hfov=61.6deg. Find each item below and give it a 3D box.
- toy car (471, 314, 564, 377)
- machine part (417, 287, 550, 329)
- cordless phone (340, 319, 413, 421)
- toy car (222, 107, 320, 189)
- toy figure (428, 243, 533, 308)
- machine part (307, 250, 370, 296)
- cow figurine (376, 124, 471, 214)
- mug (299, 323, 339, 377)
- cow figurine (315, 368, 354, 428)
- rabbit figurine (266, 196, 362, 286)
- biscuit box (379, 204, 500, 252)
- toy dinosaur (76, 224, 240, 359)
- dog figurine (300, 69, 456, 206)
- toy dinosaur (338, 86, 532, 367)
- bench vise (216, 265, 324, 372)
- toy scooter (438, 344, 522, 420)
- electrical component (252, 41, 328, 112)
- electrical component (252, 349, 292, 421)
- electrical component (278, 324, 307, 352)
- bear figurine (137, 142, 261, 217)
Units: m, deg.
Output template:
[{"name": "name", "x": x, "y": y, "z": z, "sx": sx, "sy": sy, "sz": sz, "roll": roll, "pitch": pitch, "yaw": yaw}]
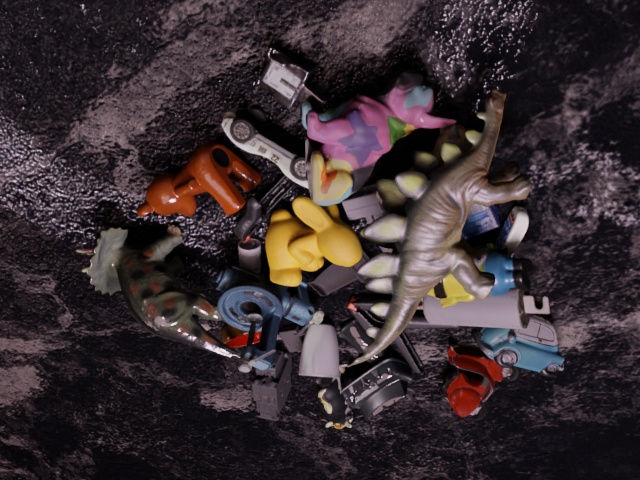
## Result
[{"name": "toy car", "x": 0.362, "y": 0.171, "z": 0.956, "sx": 0.162, "sy": 0.109, "sz": 0.102, "roll": 16, "pitch": 107, "yaw": -3}, {"name": "machine part", "x": 0.271, "y": 0.113, "z": 0.935, "sx": 0.243, "sy": 0.079, "sz": 0.079, "roll": -2, "pitch": 121, "yaw": 35}, {"name": "cordless phone", "x": 0.085, "y": 0.262, "z": 1.110, "sx": 0.146, "sy": 0.089, "sz": 0.184, "roll": -41, "pitch": 93, "yaw": 22}, {"name": "toy car", "x": -0.071, "y": -0.155, "z": 0.895, "sx": 0.202, "sy": 0.073, "sz": 0.056, "roll": 31, "pitch": 124, "yaw": -4}, {"name": "toy figure", "x": 0.246, "y": 0.053, "z": 0.879, "sx": 0.180, "sy": 0.082, "sz": 0.089, "roll": -7, "pitch": 130, "yaw": 38}, {"name": "machine part", "x": 0.043, "y": 0.063, "z": 1.021, "sx": 0.139, "sy": 0.039, "sz": 0.084, "roll": -32, "pitch": 109, "yaw": 30}, {"name": "cow figurine", "x": 0.178, "y": -0.101, "z": 0.834, "sx": 0.195, "sy": 0.085, "sz": 0.127, "roll": -31, "pitch": 113, "yaw": 10}, {"name": "mug", "x": 0.006, "y": 0.225, "z": 1.101, "sx": 0.081, "sy": 0.109, "sz": 0.107, "roll": 0, "pitch": 78, "yaw": 24}, {"name": "cow figurine", "x": 0.036, "y": 0.360, "z": 1.173, "sx": 0.068, "sy": 0.098, "sz": 0.167, "roll": -11, "pitch": 117, "yaw": 15}, {"name": "rabbit figurine", "x": -0.002, "y": -0.003, "z": 0.946, "sx": 0.173, "sy": 0.122, "sz": 0.162, "roll": 4, "pitch": 102, "yaw": 37}, {"name": "biscuit box", "x": 0.198, "y": -0.025, "z": 0.903, "sx": 0.203, "sy": 0.063, "sz": 0.059, "roll": -23, "pitch": 111, "yaw": 27}, {"name": "toy dinosaur", "x": -0.307, "y": 0.107, "z": 1.026, "sx": 0.405, "sy": 0.192, "sz": 0.131, "roll": 47, "pitch": 140, "yaw": 21}, {"name": "dog figurine", "x": 0.085, "y": -0.151, "z": 0.801, "sx": 0.219, "sy": 0.108, "sz": 0.191, "roll": -6, "pitch": 110, "yaw": -3}, {"name": "toy dinosaur", "x": 0.158, "y": 0.006, "z": 0.786, "sx": 0.199, "sy": 0.105, "sz": 0.470, "roll": 17, "pitch": 106, "yaw": -1}, {"name": "bench vise", "x": -0.097, "y": 0.148, "z": 0.984, "sx": 0.223, "sy": 0.241, "sz": 0.129, "roll": 35, "pitch": 123, "yaw": -22}, {"name": "toy scooter", "x": 0.290, "y": 0.267, "z": 1.052, "sx": 0.135, "sy": 0.075, "sz": 0.183, "roll": 26, "pitch": 122, "yaw": -1}, {"name": "electrical component", "x": -0.039, "y": -0.248, "z": 0.843, "sx": 0.119, "sy": 0.048, "sz": 0.074, "roll": 29, "pitch": 125, "yaw": -3}, {"name": "electrical component", "x": -0.102, "y": 0.305, "z": 1.169, "sx": 0.058, "sy": 0.115, "sz": 0.134, "roll": 6, "pitch": 124, "yaw": 10}, {"name": "electrical component", "x": -0.056, "y": 0.213, "z": 1.153, "sx": 0.094, "sy": 0.021, "sz": 0.063, "roll": -12, "pitch": 117, "yaw": 22}, {"name": "bear figurine", "x": -0.223, "y": -0.084, "z": 0.960, "sx": 0.196, "sy": 0.120, "sz": 0.132, "roll": -33, "pitch": 111, "yaw": 32}]
